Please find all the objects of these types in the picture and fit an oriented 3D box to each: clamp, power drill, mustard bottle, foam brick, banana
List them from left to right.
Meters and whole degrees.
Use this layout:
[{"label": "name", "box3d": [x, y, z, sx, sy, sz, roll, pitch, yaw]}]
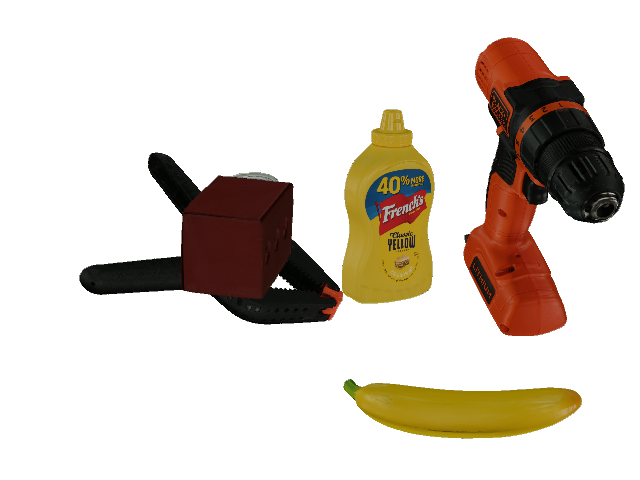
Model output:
[{"label": "clamp", "box3d": [-0.086, 0.021, 0.889, 0.210, 0.164, 0.036, 28, -44, 2]}, {"label": "foam brick", "box3d": [-0.051, -0.004, 0.667, 0.051, 0.053, 0.078, 7, 23, 10]}, {"label": "mustard bottle", "box3d": [0.070, -0.036, 1.077, 0.096, 0.192, 0.058, -8, 18, -27]}, {"label": "banana", "box3d": [0.114, 0.133, 0.866, 0.198, 0.037, 0.069, 4, 27, 6]}, {"label": "power drill", "box3d": [0.151, -0.024, 0.747, 0.057, 0.188, 0.184, -6, 40, -9]}]

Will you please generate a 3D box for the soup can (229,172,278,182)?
[{"label": "soup can", "box3d": [-0.082, -0.023, 1.275, 0.068, 0.102, 0.068, 0, 26, 0]}]
